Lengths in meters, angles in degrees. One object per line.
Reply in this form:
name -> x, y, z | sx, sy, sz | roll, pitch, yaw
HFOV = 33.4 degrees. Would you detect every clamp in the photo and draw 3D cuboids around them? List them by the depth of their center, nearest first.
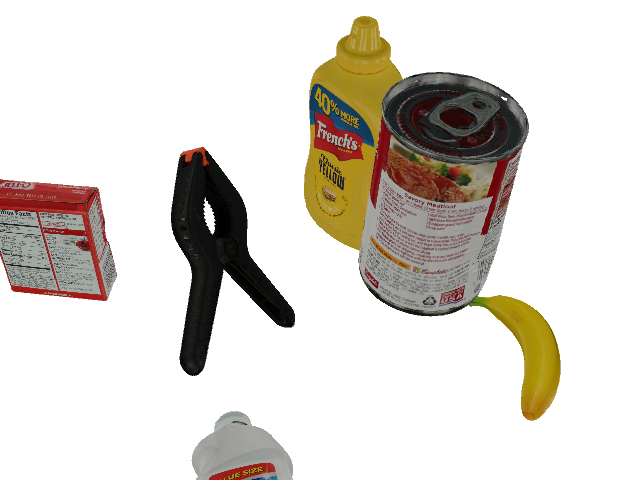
clamp -> -0.093, 0.013, 1.042 | 0.036, 0.210, 0.164 | -10, 1, 35

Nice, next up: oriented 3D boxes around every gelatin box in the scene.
gelatin box -> -0.187, 0.000, 0.748 | 0.073, 0.089, 0.030 | 5, 43, 8

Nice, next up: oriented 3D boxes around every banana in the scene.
banana -> 0.219, 0.116, 1.140 | 0.069, 0.037, 0.198 | -24, 34, 4

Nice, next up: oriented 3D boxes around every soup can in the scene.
soup can -> 0.057, -0.021, 0.521 | 0.068, 0.102, 0.068 | 4, 43, -4

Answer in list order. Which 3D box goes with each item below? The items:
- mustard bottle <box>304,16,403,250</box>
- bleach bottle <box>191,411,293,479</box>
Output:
mustard bottle -> 0.030, -0.088, 0.844 | 0.058, 0.192, 0.096 | -24, 47, -29
bleach bottle -> -0.062, 0.212, 0.756 | 0.102, 0.068, 0.251 | -6, 30, -6
